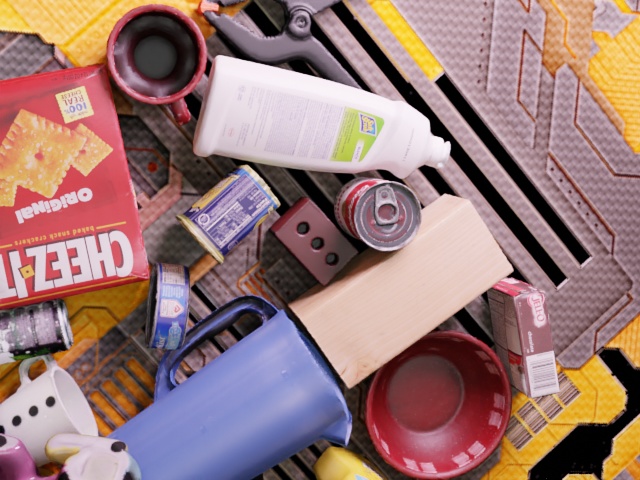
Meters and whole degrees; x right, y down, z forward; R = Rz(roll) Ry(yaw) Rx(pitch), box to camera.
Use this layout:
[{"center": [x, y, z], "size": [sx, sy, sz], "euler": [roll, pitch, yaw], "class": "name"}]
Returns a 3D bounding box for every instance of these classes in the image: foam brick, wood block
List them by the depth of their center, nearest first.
[{"center": [-0.007, 0.001, 1.096], "size": [0.053, 0.051, 0.078], "euler": [-45, 103, -3], "class": "foam brick"}, {"center": [0.081, 0.050, 1.099], "size": [0.206, 0.090, 0.091], "euler": [-35, 102, -5], "class": "wood block"}]

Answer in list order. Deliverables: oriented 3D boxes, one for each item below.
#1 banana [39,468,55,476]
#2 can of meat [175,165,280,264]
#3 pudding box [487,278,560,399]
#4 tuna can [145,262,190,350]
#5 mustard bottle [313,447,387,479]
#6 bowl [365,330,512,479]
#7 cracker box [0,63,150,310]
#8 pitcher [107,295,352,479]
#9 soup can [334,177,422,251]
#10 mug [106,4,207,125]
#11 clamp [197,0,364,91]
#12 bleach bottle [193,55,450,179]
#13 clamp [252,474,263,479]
[{"center": [-0.282, 0.318, 1.090], "size": [0.070, 0.037, 0.198], "euler": [2, 94, 15], "class": "banana"}, {"center": [-0.090, -0.028, 1.052], "size": [0.084, 0.102, 0.057], "euler": [-43, 102, -6], "class": "can of meat"}, {"center": [0.214, 0.102, 1.131], "size": [0.039, 0.090, 0.113], "euler": [-10, 98, -9], "class": "pudding box"}, {"center": [-0.151, 0.066, 1.058], "size": [0.033, 0.086, 0.086], "euler": [6, 95, -14], "class": "tuna can"}, {"center": [0.052, 0.271, 1.066], "size": [0.096, 0.192, 0.058], "euler": [41, 87, -12], "class": "mustard bottle"}, {"center": [0.120, 0.171, 1.138], "size": [0.162, 0.055, 0.162], "euler": [-1, 97, -11], "class": "bowl"}, {"center": [-0.264, -0.051, 1.029], "size": [0.164, 0.072, 0.214], "euler": [-12, 99, -9], "class": "cracker box"}, {"center": [-0.103, 0.178, 1.068], "size": [0.243, 0.149, 0.145], "euler": [-32, 117, -3], "class": "pitcher"}, {"center": [0.056, -0.029, 1.078], "size": [0.068, 0.102, 0.068], "euler": [-1, 97, -11], "class": "soup can"}, {"center": [-0.154, -0.166, 1.032], "size": [0.093, 0.081, 0.117], "euler": [-27, 101, -7], "class": "mug"}, {"center": [-0.018, -0.209, 1.077], "size": [0.209, 0.036, 0.164], "euler": [0, 98, -12], "class": "clamp"}, {"center": [0.006, -0.107, 1.068], "size": [0.250, 0.068, 0.103], "euler": [13, 112, -12], "class": "bleach bottle"}, {"center": [-0.090, 0.297, 1.074], "size": [0.039, 0.120, 0.171], "euler": [32, 62, -26], "class": "clamp"}]
